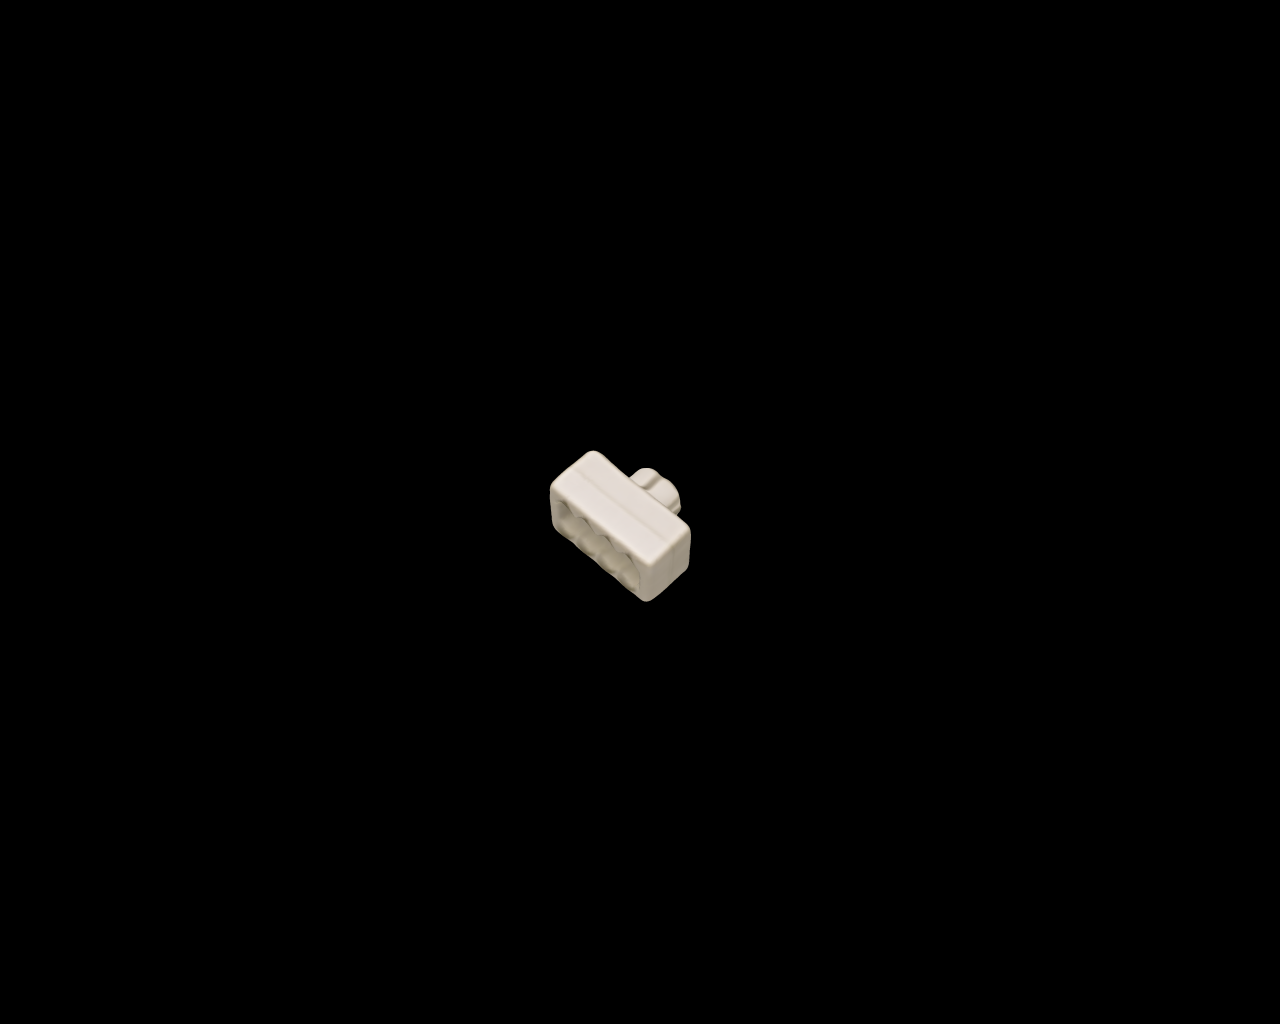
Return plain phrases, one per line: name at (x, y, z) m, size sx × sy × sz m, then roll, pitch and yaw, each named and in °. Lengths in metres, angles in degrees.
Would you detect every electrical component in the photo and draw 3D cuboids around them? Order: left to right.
electrical component at (0.001, -0.003, 0.650) m, size 0.083 × 0.076 × 0.047 m, roll 39°, pitch -24°, yaw 22°
